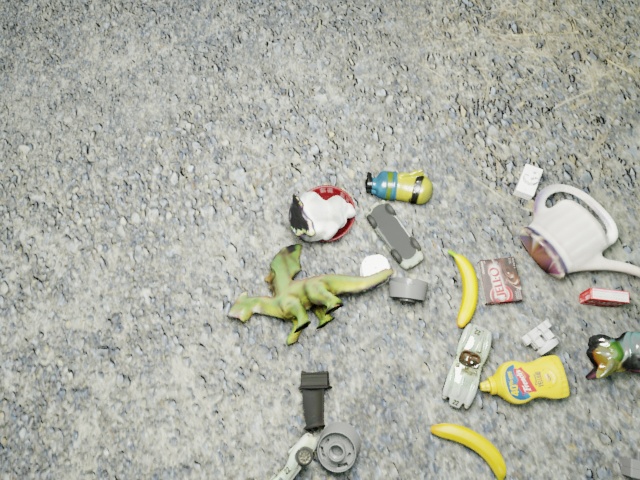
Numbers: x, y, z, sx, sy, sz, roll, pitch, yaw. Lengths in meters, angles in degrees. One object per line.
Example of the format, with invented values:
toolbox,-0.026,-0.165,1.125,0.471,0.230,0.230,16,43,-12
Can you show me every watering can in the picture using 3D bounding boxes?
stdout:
watering can,0.648,0.019,1.273,0.225,0.352,0.102,-33,-19,-5

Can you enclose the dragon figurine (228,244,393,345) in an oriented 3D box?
dragon figurine,-0.042,0.108,1.315,0.411,0.247,0.120,-31,-28,-4

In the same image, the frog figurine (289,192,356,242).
frog figurine,0.004,-0.067,1.327,0.160,0.139,0.120,-15,-34,-37
